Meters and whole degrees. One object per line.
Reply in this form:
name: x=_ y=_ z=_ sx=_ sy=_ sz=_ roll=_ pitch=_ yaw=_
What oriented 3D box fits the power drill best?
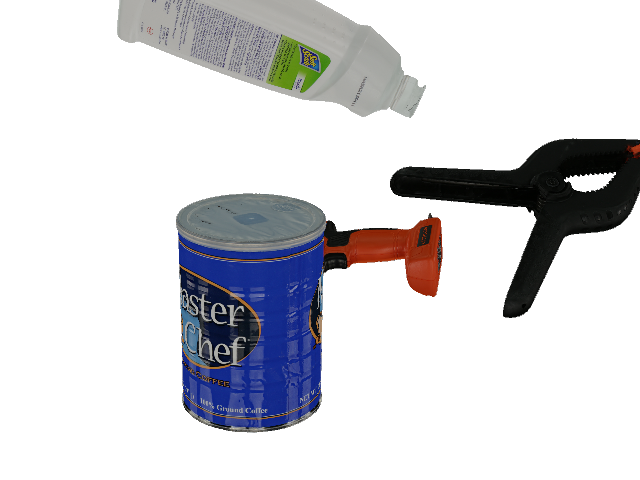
power drill: x=0.036 y=0.023 z=1.169 sx=0.188 sy=0.057 sz=0.184 roll=2 pitch=30 yaw=12

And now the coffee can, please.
coffee can: x=-0.049 y=0.049 z=0.753 sx=0.103 sy=0.140 sz=0.103 roll=1 pitch=20 yaw=-1

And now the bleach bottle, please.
bleach bottle: x=-0.037 y=-0.160 z=0.866 sx=0.251 sy=0.068 sz=0.103 roll=25 pitch=-33 yaw=-1

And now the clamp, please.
clamp: x=0.181 y=-0.025 z=0.839 sx=0.209 sy=0.165 sz=0.036 roll=-17 pitch=-40 yaw=-15
